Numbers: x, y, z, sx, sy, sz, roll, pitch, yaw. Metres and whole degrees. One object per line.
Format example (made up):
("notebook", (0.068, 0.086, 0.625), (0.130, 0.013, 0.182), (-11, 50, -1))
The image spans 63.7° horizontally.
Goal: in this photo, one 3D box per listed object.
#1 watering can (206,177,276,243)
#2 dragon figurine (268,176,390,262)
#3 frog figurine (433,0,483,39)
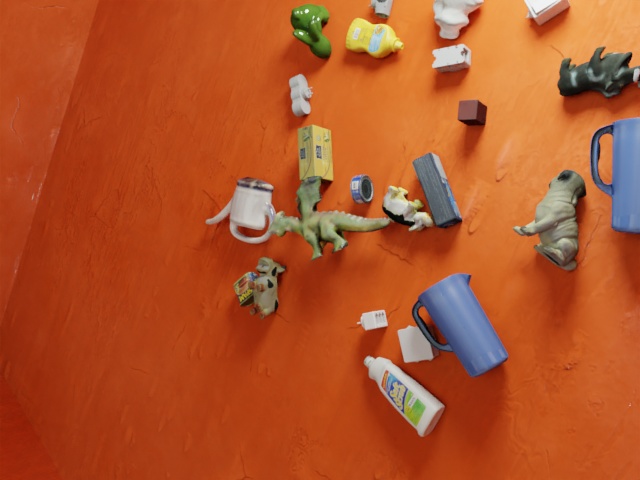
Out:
("watering can", (-0.276, -0.113, 1.811), (0.349, 0.104, 0.224), (15, 94, 37))
("dragon figurine", (0.005, -0.078, 1.556), (0.405, 0.123, 0.243), (-26, 87, 33))
("frog figurine", (0.373, -0.634, 1.395), (0.137, 0.125, 0.156), (2, 124, 29))
